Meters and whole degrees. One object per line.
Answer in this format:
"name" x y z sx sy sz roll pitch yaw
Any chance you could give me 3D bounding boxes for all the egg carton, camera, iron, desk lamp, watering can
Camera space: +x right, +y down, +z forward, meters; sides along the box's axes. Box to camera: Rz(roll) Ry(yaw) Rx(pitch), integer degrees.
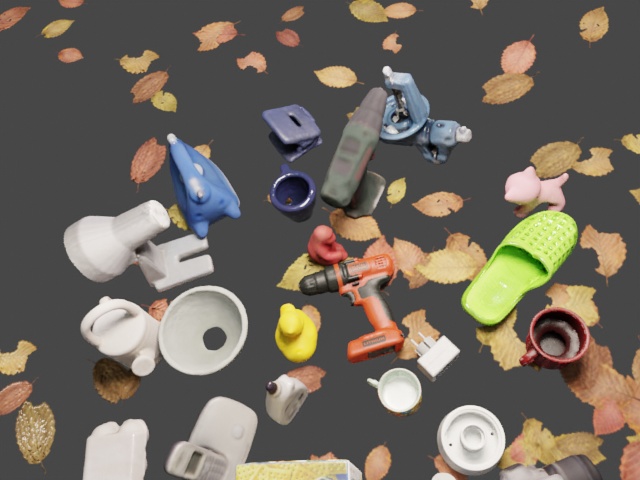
"egg carton" -0.346 0.386 0.976 0.107 0.069 0.150 -8 64 5
"camera" 0.357 0.389 0.849 0.137 0.101 0.143 -23 63 -2
"iron" -0.266 -0.139 1.176 0.119 0.142 0.257 -30 64 -6
"desk lamp" -0.334 0.011 1.074 0.203 0.214 0.118 -20 63 -1
"watering can" -0.343 0.164 1.013 0.172 0.194 0.101 24 71 19

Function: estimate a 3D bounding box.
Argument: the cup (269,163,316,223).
"cup" -0.051 -0.087 1.144 0.091 0.095 0.117 -20 63 -1

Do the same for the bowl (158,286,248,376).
"bowl" -0.205 0.174 1.054 0.167 0.075 0.167 -3 64 7

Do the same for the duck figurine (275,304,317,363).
"duck figurine" -0.048 0.164 1.028 0.077 0.086 0.104 -16 63 1

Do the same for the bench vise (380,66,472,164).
"bench vise" 0.192 -0.253 1.116 0.207 0.220 0.121 3 65 10

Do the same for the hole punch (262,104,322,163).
"hole punch" -0.059 -0.241 1.222 0.101 0.091 0.108 -34 64 -8

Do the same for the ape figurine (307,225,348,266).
"ape figurine" 0.010 0.004 1.093 0.076 0.092 0.078 -5 64 7

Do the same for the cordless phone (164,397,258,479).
"cordless phone" -0.177 0.322 0.916 0.094 0.185 0.148 12 67 15

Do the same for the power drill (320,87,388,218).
"power drill" 0.075 -0.143 1.088 0.075 0.209 0.230 19 69 17

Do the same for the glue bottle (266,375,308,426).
"glue bottle" -0.063 0.254 0.938 0.037 0.173 0.078 31 73 21

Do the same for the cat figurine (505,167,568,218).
"cat figurine" 0.398 -0.096 1.066 0.127 0.118 0.067 -11 63 3
